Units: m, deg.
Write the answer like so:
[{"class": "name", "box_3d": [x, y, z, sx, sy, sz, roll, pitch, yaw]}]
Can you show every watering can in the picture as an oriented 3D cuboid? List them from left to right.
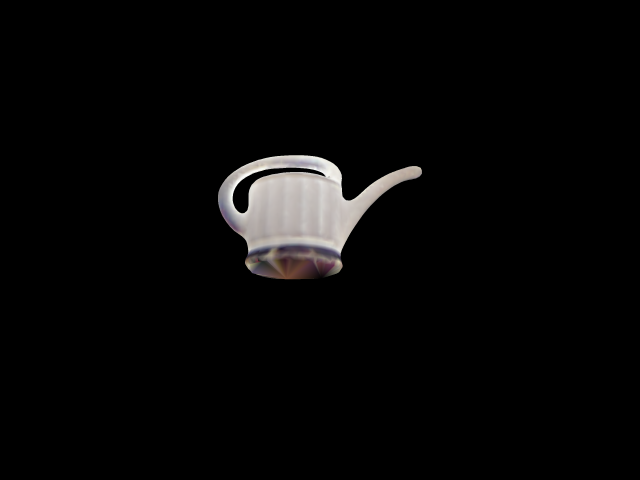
[{"class": "watering can", "box_3d": [0.003, -0.043, 0.850, 0.348, 0.229, 0.102, 0, -24, 0]}]
